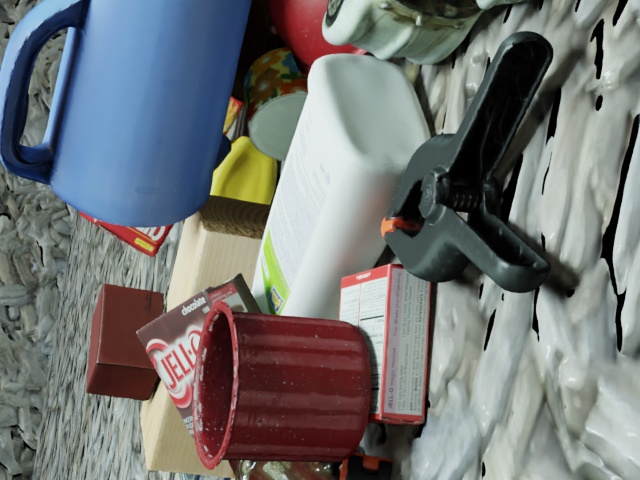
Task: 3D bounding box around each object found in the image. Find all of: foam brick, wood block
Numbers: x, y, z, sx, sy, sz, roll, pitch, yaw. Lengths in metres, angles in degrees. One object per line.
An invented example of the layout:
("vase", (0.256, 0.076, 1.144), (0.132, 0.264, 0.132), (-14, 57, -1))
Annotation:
("foam brick", (-0.157, 0.083, 0.863), (0.051, 0.053, 0.078), (118, 156, -46))
("wood block", (-0.077, 0.077, 0.857), (0.090, 0.090, 0.206), (-121, 43, -64))

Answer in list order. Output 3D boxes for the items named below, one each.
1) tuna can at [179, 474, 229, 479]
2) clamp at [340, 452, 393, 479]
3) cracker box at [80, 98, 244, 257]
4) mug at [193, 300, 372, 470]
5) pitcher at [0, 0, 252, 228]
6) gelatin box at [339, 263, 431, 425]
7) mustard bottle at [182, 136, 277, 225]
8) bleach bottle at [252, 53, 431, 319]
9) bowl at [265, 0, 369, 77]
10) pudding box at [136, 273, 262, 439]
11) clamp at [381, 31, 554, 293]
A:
("tuna can", (-0.103, 0.187, 0.970), (0.086, 0.033, 0.086), (-171, 90, -72))
("clamp", (0.008, 0.223, 0.582), (0.165, 0.036, 0.210), (101, 180, -58))
("cracker box", (-0.141, -0.096, 1.003), (0.213, 0.072, 0.164), (-60, 16, -6))
("mug", (-0.026, 0.086, 0.614), (0.117, 0.081, 0.093), (148, 126, -66))
("pitcher", (-0.124, -0.135, 0.738), (0.149, 0.145, 0.243), (-61, -6, -50))
("gelatin box", (0.036, 0.062, 0.619), (0.073, 0.030, 0.089), (157, 118, -68))
("mustard bottle", (-0.096, -0.047, 1.021), (0.096, 0.058, 0.192), (-71, 18, -3))
("bleach bottle", (-0.005, 0.001, 0.717), (0.251, 0.068, 0.102), (116, 148, -46))
("bowl", (0.009, -0.192, 0.717), (0.162, 0.055, 0.162), (-39, 38, 39))
("pudding box", (-0.073, 0.083, 0.745), (0.114, 0.039, 0.090), (-31, 87, 49))
("clamp", (0.072, -0.014, 0.535), (0.172, 0.039, 0.120), (125, 155, -64))
